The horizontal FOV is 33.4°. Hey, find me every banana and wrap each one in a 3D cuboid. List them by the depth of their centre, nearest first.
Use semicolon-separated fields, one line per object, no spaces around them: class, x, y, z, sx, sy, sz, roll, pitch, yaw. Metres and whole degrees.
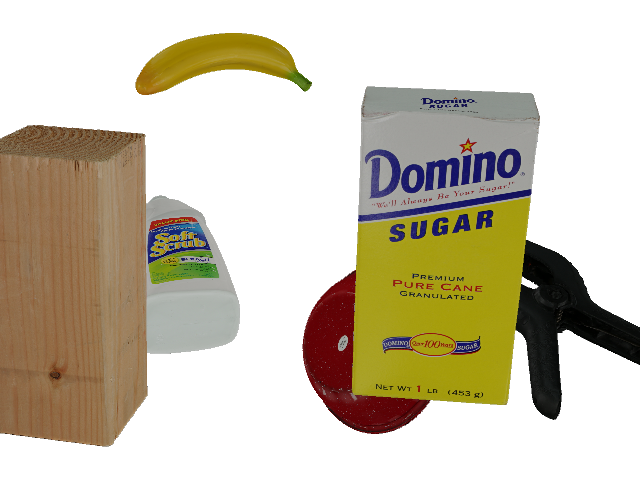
banana;-0.103;-0.182;1.091;0.197;0.070;0.037;-8;-40;-30

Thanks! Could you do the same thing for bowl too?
bowl;0.036;0.096;0.982;0.162;0.162;0.055;0;-10;42

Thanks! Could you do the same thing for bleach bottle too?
bleach bottle;-0.153;0.019;1.082;0.102;0.068;0.251;-4;28;-16

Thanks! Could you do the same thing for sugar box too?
sugar box;0.066;0.006;0.592;0.093;0.176;0.048;2;29;5

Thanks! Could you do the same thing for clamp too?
clamp;0.181;0.053;0.784;0.120;0.039;0.171;-4;45;-20

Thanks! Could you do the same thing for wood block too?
wood block;-0.179;0.030;0.759;0.091;0.206;0.090;6;19;8
